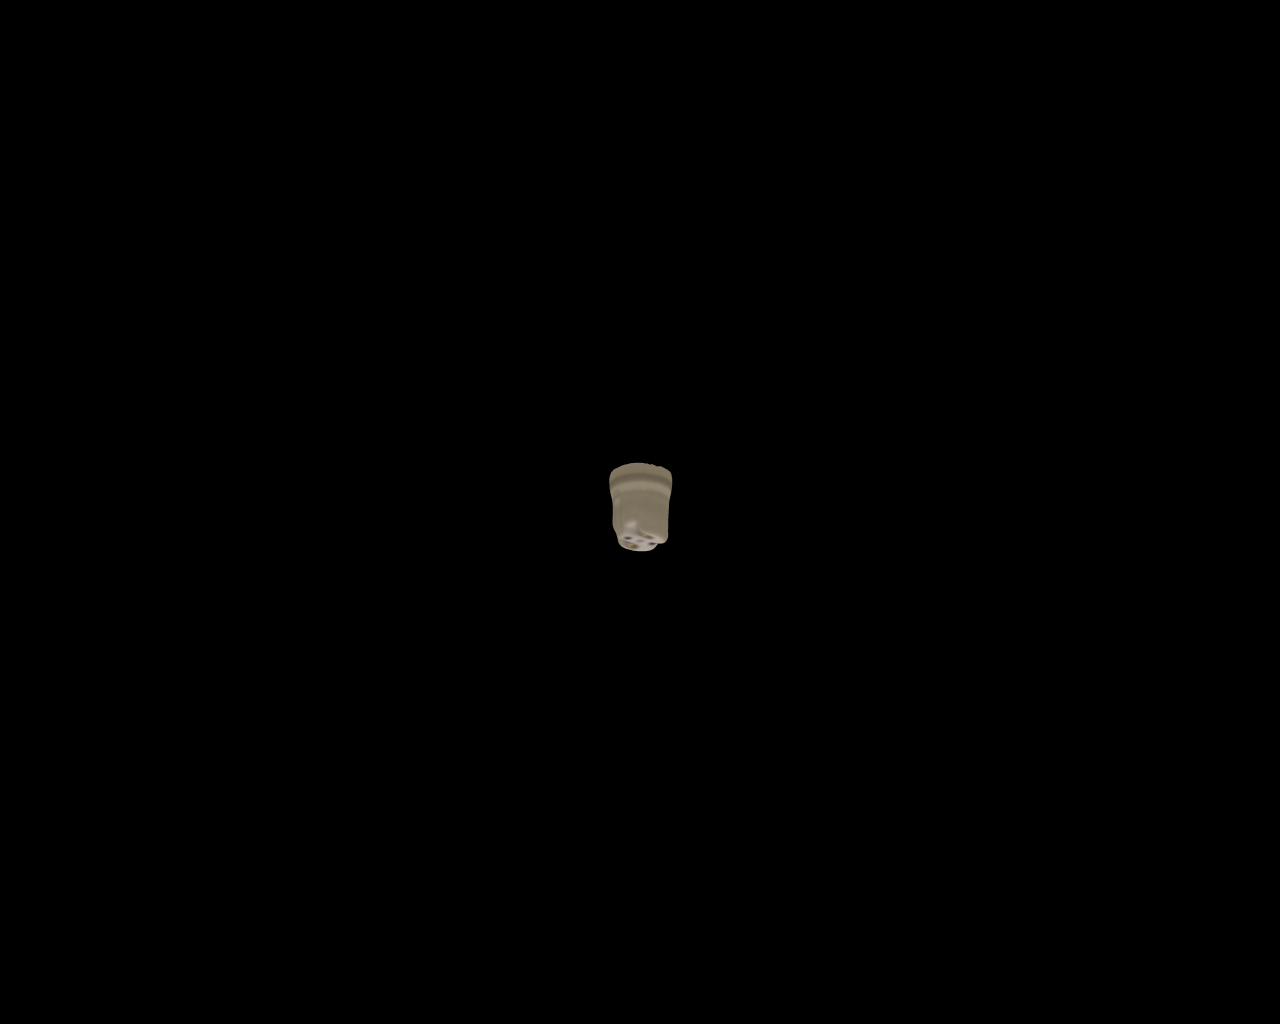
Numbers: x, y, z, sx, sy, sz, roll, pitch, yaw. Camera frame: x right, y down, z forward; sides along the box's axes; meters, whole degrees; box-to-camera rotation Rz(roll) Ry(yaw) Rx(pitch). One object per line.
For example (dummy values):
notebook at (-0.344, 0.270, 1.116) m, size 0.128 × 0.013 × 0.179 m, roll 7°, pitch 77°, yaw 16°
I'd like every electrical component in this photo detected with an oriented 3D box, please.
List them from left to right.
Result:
electrical component at (0.001, -0.003, 0.650) m, size 0.040 × 0.046 × 0.040 m, roll 0°, pitch -22°, yaw 0°
